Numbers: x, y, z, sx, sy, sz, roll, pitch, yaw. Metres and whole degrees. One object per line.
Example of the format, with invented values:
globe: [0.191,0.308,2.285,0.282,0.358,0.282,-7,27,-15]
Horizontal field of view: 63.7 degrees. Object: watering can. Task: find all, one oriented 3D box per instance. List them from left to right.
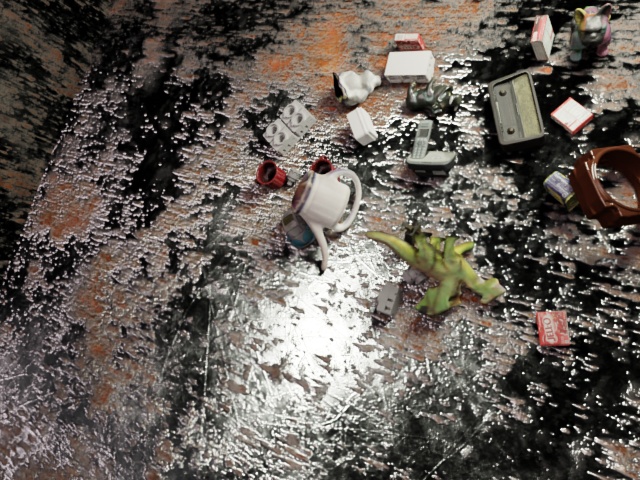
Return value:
watering can: [0.005,-0.087,1.720,0.348,0.223,0.104,-67,14,0]

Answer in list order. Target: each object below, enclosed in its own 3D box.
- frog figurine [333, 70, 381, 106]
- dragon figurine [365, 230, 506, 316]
frog figurine: [0.135,-0.554,1.851,0.160,0.120,0.140,-17,53,-16]
dragon figurine: [0.328,0.102,1.506,0.410,0.122,0.244,4,86,16]
